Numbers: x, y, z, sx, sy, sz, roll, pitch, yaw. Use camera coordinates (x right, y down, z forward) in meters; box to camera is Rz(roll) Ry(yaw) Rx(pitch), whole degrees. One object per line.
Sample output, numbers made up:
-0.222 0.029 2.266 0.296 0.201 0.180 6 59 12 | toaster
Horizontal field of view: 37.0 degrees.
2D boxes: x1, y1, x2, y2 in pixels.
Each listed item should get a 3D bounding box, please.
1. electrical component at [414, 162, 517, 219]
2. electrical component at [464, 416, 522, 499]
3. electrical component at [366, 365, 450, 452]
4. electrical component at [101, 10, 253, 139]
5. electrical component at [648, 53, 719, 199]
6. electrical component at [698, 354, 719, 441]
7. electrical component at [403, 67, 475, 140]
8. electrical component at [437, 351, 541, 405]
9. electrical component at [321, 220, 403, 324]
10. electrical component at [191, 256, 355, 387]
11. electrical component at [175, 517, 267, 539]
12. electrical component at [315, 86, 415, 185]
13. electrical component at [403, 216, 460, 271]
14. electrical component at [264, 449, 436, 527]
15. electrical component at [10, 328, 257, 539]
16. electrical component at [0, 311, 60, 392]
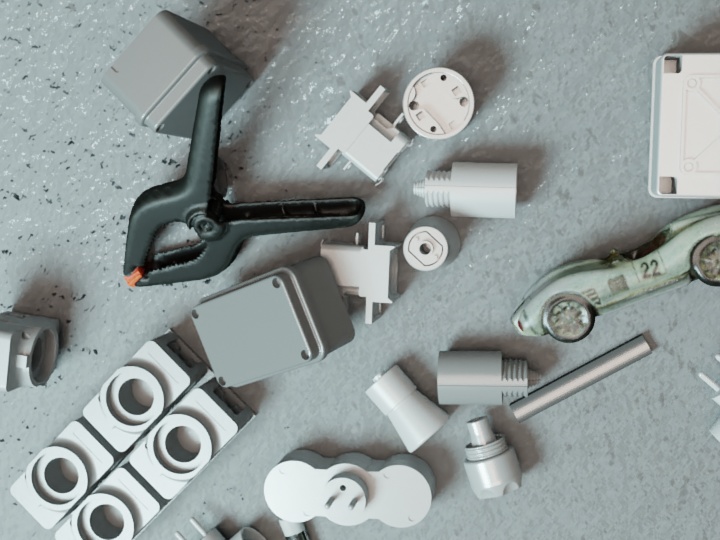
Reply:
0.083 -0.064 0.851 0.081 0.043 0.043 2 96 9 | electrical component
0.104 0.150 0.869 0.043 0.043 0.062 -18 91 11 | electrical component
0.036 0.110 0.878 0.044 0.044 0.065 -43 83 11 | electrical component
-0.140 -0.149 0.845 0.057 0.113 0.078 45 101 6 | electrical component
0.276 -0.107 0.808 0.109 0.056 0.108 2 96 10 | electrical component
0.299 0.098 0.830 0.079 0.044 0.077 41 100 4 | electrical component
0.064 -0.130 0.846 0.055 0.047 0.055 1 96 9 | electrical component
0.104 0.086 0.862 0.081 0.043 0.043 -1 95 10 | electrical component
0.000 0.000 0.872 0.064 0.042 0.081 4 96 11 | electrical component
-0.071 0.043 0.858 0.113 0.057 0.078 -20 93 37 | electrical component
-0.124 0.246 0.916 0.077 0.043 0.079 -43 87 11 | electrical component
0.005 -0.105 0.861 0.064 0.042 0.081 40 101 2 | electrical component
0.055 -0.019 0.849 0.044 0.065 0.044 1 96 9 | electrical component
-0.011 0.182 0.875 0.138 0.074 0.052 1 96 10 | electrical component
-0.194 0.155 0.910 0.105 0.060 0.186 45 101 3 | electrical component
-0.291 0.068 0.903 0.056 0.089 0.050 8 97 9 | electrical component
